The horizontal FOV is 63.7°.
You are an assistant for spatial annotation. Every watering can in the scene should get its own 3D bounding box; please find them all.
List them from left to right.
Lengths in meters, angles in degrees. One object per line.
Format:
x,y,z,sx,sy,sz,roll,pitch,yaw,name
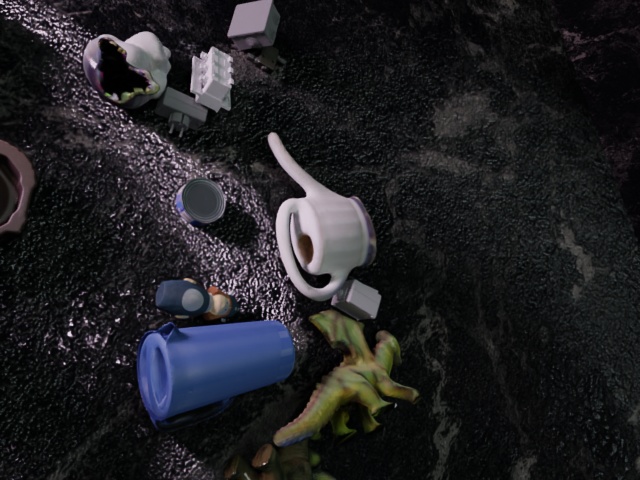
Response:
0.003,-0.053,1.060,0.225,0.103,0.350,-4,81,-38,watering can

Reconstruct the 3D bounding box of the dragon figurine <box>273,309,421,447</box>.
0.043,0.247,0.994,0.409,0.120,0.247,8,42,-43,dragon figurine

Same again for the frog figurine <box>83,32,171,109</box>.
-0.334,-0.308,0.909,0.136,0.121,0.163,25,27,-20,frog figurine
